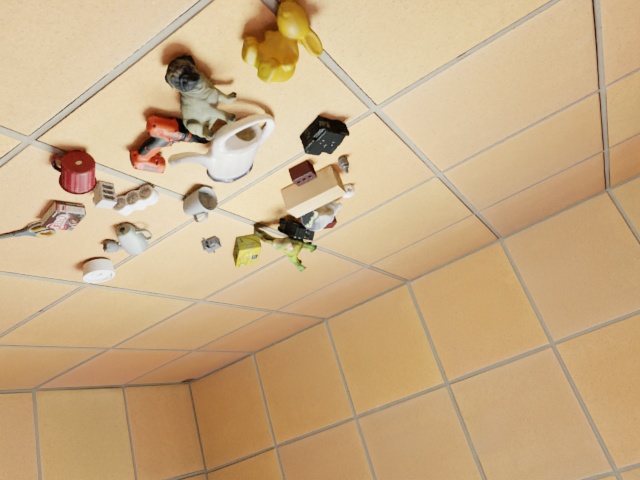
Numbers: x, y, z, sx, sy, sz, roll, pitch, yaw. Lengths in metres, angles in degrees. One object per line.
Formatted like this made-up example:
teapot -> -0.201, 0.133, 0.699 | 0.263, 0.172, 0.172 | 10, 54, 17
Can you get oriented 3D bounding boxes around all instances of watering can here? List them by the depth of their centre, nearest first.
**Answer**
watering can -> -0.268, -0.236, 1.407 | 0.352, 0.105, 0.220 | -33, 166, -31

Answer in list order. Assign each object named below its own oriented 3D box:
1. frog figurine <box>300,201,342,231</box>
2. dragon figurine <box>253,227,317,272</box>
frog figurine -> 0.006, -0.100, 1.992 | 0.160, 0.122, 0.137 | -10, -170, -41
dragon figurine -> -0.155, 0.005, 2.048 | 0.241, 0.412, 0.122 | 31, 89, -19
